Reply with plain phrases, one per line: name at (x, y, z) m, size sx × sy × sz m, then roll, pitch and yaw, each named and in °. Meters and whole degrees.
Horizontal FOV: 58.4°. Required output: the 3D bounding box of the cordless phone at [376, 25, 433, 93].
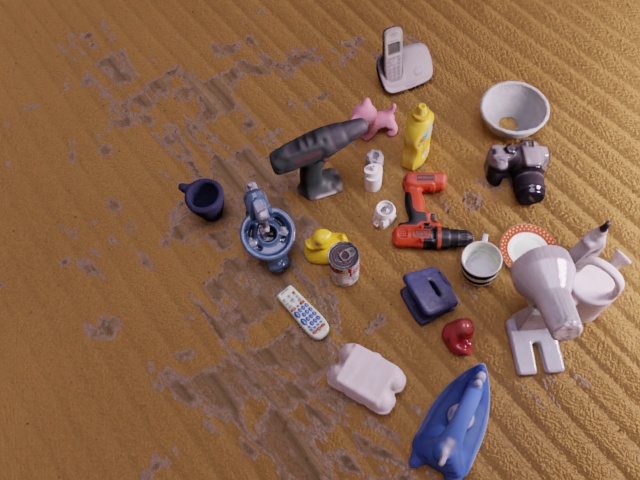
cordless phone at (0.218, -0.477, 1.468) m, size 0.147 × 0.185 × 0.094 m, roll -23°, pitch 64°, yaw -8°

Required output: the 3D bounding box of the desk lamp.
desk lamp at (0.444, 0.141, 1.129) m, size 0.118 × 0.214 × 0.203 m, roll -6°, pitch 63°, yaw 1°

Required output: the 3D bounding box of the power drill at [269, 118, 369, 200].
power drill at (0.002, -0.184, 1.321) m, size 0.229 × 0.208 × 0.075 m, roll -18°, pitch 64°, yaw -6°

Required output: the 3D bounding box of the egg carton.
egg carton at (0.094, 0.279, 1.162) m, size 0.150 × 0.069 × 0.107 m, roll 26°, pitch 68°, yaw 15°

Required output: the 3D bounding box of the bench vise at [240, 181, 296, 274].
bench vise at (-0.138, -0.048, 1.255) m, size 0.121 × 0.220 × 0.207 m, roll -36°, pitch 67°, yaw -13°

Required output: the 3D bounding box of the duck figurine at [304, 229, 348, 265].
duck figurine at (0.012, 0.005, 1.295) m, size 0.104 × 0.086 × 0.077 m, roll -17°, pitch 64°, yaw -5°

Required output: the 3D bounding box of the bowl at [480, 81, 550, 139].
bowl at (0.479, -0.312, 1.432) m, size 0.167 × 0.075 × 0.167 m, roll -1°, pitch 63°, yaw 3°

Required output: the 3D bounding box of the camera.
camera at (0.470, -0.158, 1.341) m, size 0.143 × 0.101 × 0.137 m, roll -1°, pitch 63°, yaw 3°

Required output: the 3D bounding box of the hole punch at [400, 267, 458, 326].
hole punch at (0.234, 0.111, 1.226) m, size 0.101 × 0.091 × 0.108 m, roll -25°, pitch 65°, yaw -9°

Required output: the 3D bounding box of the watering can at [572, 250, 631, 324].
watering can at (0.553, 0.086, 1.161) m, size 0.100 × 0.194 × 0.173 m, roll 26°, pitch 68°, yaw 16°

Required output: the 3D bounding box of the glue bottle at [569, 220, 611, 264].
glue bottle at (0.576, 0.004, 1.213) m, size 0.078 × 0.173 × 0.037 m, roll -26°, pitch 65°, yaw -9°

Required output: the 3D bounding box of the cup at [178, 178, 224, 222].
cup at (-0.276, -0.089, 1.354) m, size 0.117 × 0.095 × 0.092 m, roll 22°, pitch 67°, yaw 14°

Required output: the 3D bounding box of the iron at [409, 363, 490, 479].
iron at (0.269, 0.330, 1.086) m, size 0.118 × 0.141 × 0.258 m, roll 26°, pitch 68°, yaw 15°

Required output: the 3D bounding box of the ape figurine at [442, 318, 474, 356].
ape figurine at (0.292, 0.192, 1.181) m, size 0.076 × 0.092 × 0.078 m, roll 33°, pitch 70°, yaw 18°

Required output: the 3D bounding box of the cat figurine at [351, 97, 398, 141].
cat figurine at (0.132, -0.309, 1.427) m, size 0.128 × 0.118 × 0.067 m, roll -14°, pitch 63°, yaw -3°
